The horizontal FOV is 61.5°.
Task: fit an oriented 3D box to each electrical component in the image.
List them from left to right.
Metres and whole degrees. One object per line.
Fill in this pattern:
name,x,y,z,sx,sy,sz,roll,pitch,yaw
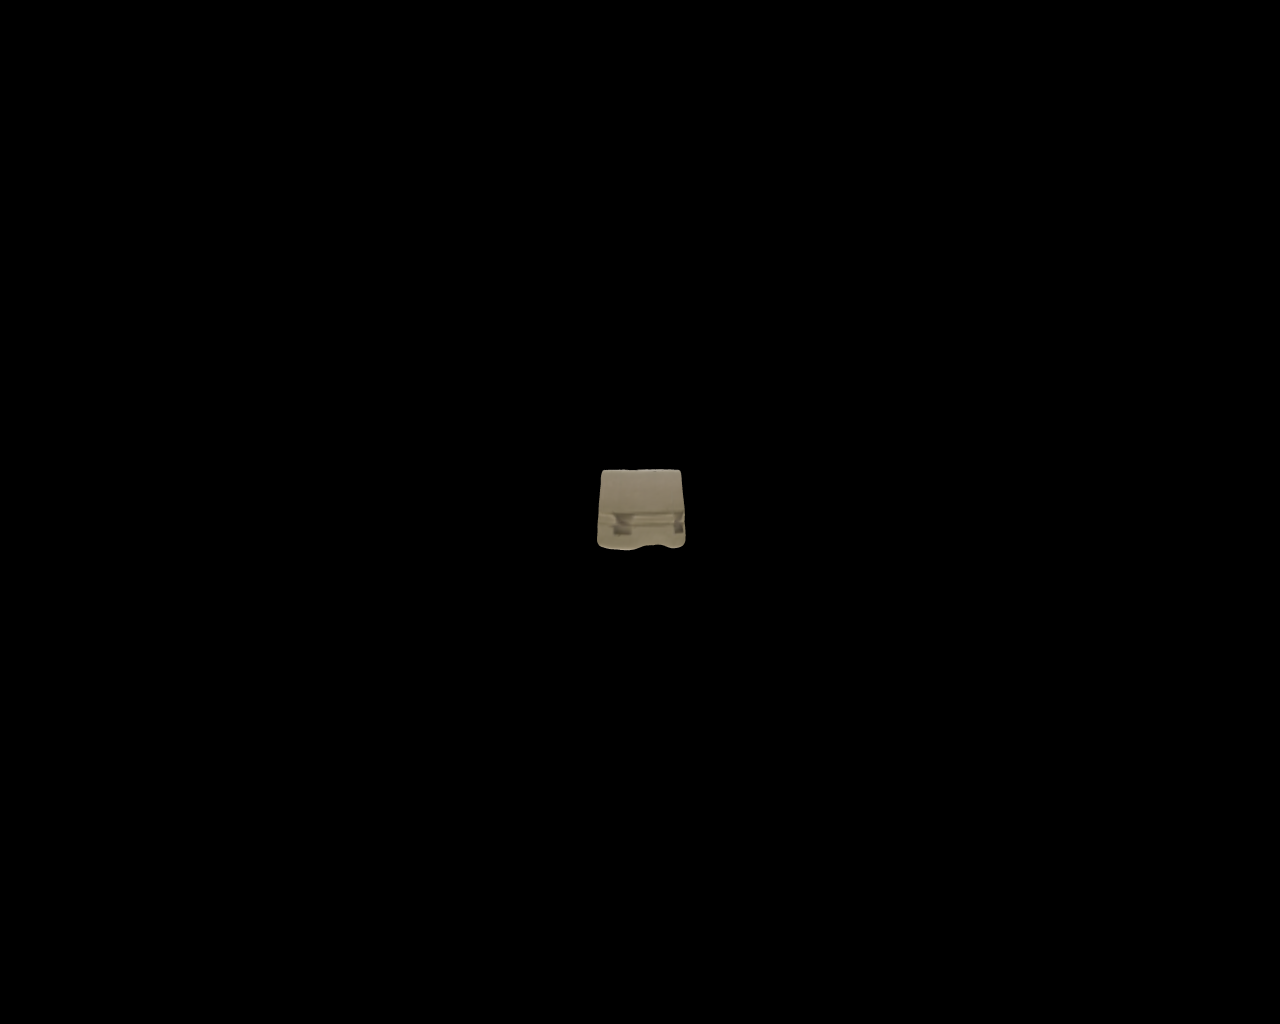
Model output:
electrical component,0.001,-0.003,0.650,0.055,0.047,0.055,0,2,0
